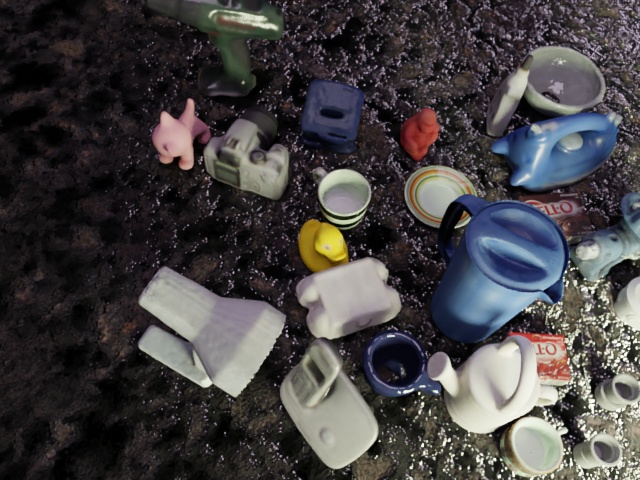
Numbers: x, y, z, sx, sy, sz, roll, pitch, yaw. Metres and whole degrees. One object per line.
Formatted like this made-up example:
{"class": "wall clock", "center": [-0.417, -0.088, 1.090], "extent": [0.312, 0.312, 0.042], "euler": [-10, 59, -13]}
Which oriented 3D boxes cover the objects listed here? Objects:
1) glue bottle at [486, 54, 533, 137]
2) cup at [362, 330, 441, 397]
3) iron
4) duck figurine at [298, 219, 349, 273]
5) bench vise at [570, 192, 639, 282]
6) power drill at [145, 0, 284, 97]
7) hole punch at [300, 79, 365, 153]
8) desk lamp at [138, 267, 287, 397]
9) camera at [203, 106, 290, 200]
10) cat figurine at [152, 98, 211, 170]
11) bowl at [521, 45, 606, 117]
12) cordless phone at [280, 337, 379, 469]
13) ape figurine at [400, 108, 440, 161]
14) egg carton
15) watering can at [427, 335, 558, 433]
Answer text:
{"class": "glue bottle", "center": [0.349, -0.270, 1.045], "extent": [0.037, 0.173, 0.078], "euler": [13, 61, 2]}
{"class": "cup", "center": [0.111, 0.191, 0.814], "extent": [0.117, 0.095, 0.092], "euler": [30, 63, 10]}
{"class": "iron", "center": [0.450, -0.182, 1.026], "extent": [0.258, 0.141, 0.118], "euler": [-14, 64, -13]}
{"class": "duck figurine", "center": [0.008, 0.003, 0.910], "extent": [0.078, 0.086, 0.104], "euler": [-26, 67, -18]}
{"class": "bench vise", "center": [0.512, -0.015, 0.898], "extent": [0.208, 0.220, 0.121], "euler": [-36, 71, -22]}
{"class": "power drill", "center": [-0.179, -0.352, 1.012], "extent": [0.230, 0.208, 0.075], "euler": [-3, 62, -7]}
{"class": "hole punch", "center": [0.023, -0.222, 1.030], "extent": [0.108, 0.091, 0.101], "euler": [11, 61, 0]}
{"class": "desk lamp", "center": [-0.151, 0.123, 0.755], "extent": [0.203, 0.213, 0.118], "euler": [27, 62, 9]}
{"class": "camera", "center": [-0.110, -0.162, 0.978], "extent": [0.143, 0.101, 0.137], "euler": [21, 62, 6]}
{"class": "cat figurine", "center": [-0.239, -0.181, 0.965], "extent": [0.067, 0.118, 0.128], "euler": [19, 61, 5]}
{"class": "bowl", "center": [0.464, -0.299, 1.129], "extent": [0.167, 0.075, 0.167], "euler": [3, 61, -5]}
{"class": "cordless phone", "center": [0.017, 0.208, 0.743], "extent": [0.094, 0.185, 0.147], "euler": [-34, 70, -21]}
{"class": "ape figurine", "center": [0.184, -0.201, 1.036], "extent": [0.078, 0.092, 0.076], "euler": [-17, 65, -14]}
{"class": "egg carton", "center": [0.044, 0.090, 0.876], "extent": [0.150, 0.069, 0.107], "euler": [-17, 65, -15]}
{"class": "watering can", "center": [0.233, 0.193, 0.770], "extent": [0.173, 0.194, 0.101], "euler": [-8, 63, -10]}
